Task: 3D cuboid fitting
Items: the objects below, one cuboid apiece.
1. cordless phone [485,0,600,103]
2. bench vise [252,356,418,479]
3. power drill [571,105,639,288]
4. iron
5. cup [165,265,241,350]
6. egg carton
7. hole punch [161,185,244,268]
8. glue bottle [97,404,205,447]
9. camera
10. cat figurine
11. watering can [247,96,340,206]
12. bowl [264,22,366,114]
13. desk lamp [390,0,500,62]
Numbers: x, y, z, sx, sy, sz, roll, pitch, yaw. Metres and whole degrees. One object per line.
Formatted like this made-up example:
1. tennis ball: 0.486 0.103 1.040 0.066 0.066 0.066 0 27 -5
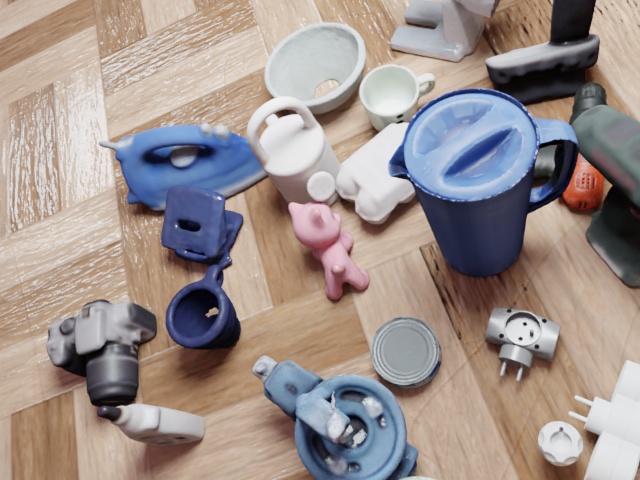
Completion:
1. cordless phone: 0.295 -0.276 0.762 0.147 0.185 0.094 -13 62 13
2. bench vise: -0.006 0.195 0.619 0.206 0.220 0.121 10 69 23
3. power drill: 0.352 -0.031 0.611 0.075 0.209 0.229 -31 59 3
4. iron: -0.203 -0.135 0.891 0.257 0.142 0.118 -10 63 14
5. cup: -0.145 0.100 0.786 0.091 0.095 0.118 7 68 22
6. egg carton: 0.099 -0.096 0.810 0.150 0.069 0.107 -40 59 -3
7. hole punch: -0.182 -0.020 0.858 0.108 0.091 0.101 11 69 23
8. glue bottle: -0.214 0.224 0.704 0.078 0.173 0.037 -12 62 14
9. camera: -0.313 0.164 0.809 0.143 0.101 0.136 -18 61 10
10. cat figurine: 0.007 0.003 0.767 0.067 0.118 0.127 -27 60 6
11. watering can: -0.031 -0.121 0.795 0.172 0.194 0.101 30 78 28
12. bowl: 0.000 -0.263 0.922 0.167 0.075 0.167 -8 63 16
13. desk lamp: 0.189 -0.363 0.824 0.202 0.214 0.118 19 73 26
